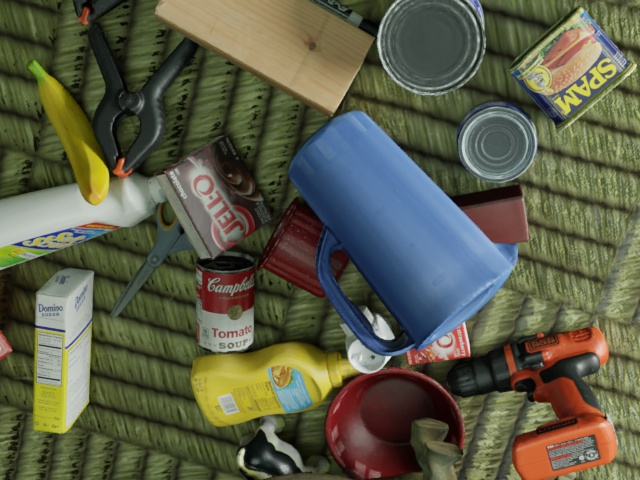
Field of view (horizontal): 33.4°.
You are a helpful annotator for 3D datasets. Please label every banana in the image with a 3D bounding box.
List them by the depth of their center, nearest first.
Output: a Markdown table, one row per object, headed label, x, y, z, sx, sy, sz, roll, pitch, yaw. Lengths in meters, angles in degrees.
| label | x | y | z | sx | sy | sz | roll | pitch | yaw |
| --- | --- | --- | --- | --- | --- | --- | --- | --- | --- |
| banana | -0.269 | -0.108 | 1.165 | 0.037 | 0.069 | 0.198 | -38 | 66 | 15 |

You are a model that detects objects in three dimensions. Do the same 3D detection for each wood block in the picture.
| label | x | y | z | sx | sy | sz | roll | pitch | yaw |
| --- | --- | --- | --- | --- | --- | --- | --- | --- | --- |
| wood block | -0.056 | -0.216 | 1.102 | 0.206 | 0.090 | 0.091 | 29 | 94 | -2 |

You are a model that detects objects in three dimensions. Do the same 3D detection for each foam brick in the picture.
| label | x | y | z | sx | sy | sz | roll | pitch | yaw |
| --- | --- | --- | --- | --- | --- | --- | --- | --- | --- |
| foam brick | 0.186 | -0.024 | 1.158 | 0.078 | 0.053 | 0.051 | -11 | 106 | 13 |

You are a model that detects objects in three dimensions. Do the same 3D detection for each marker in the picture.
| label | x | y | z | sx | sy | sz | roll | pitch | yaw |
| --- | --- | --- | --- | --- | --- | --- | --- | --- | --- |
| marker | 0.015 | -0.244 | 1.129 | 0.121 | 0.020 | 0.020 | 29 | 109 | -2 |

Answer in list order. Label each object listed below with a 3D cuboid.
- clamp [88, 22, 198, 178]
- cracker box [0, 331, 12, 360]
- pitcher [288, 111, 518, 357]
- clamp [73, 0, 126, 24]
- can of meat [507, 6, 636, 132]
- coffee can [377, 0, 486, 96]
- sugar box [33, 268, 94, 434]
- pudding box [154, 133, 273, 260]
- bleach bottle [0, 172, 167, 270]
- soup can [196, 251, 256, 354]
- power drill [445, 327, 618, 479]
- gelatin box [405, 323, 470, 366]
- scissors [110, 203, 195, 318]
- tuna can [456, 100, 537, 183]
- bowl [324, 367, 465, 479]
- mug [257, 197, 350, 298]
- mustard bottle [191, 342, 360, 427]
| label | x | y | z | sx | sy | sz | roll | pitch | yaw |
| --- | --- | --- | --- | --- | --- | --- | --- | --- | --- |
| clamp | -0.193 | -0.154 | 1.157 | 0.120 | 0.039 | 0.171 | -1 | 87 | 11 |
| cracker box | -0.457 | 0.084 | 1.222 | 0.214 | 0.072 | 0.164 | -14 | 109 | 50 |
| pitcher | 0.070 | -0.008 | 1.106 | 0.243 | 0.149 | 0.145 | 50 | 129 | 13 |
| clamp | -0.206 | -0.325 | 1.125 | 0.164 | 0.036 | 0.210 | 18 | 111 | 2 |
| can of meat | 0.256 | -0.177 | 1.097 | 0.102 | 0.057 | 0.084 | -41 | 96 | 18 |
| coffee can | 0.113 | -0.206 | 1.063 | 0.103 | 0.140 | 0.103 | 2 | 108 | 7 |
| sugar box | -0.303 | 0.129 | 1.257 | 0.048 | 0.093 | 0.176 | 6 | 108 | 6 |
| pudding box | -0.116 | -0.047 | 1.177 | 0.089 | 0.039 | 0.113 | -35 | 103 | -28 |
| bleach bottle | -0.288 | -0.029 | 1.201 | 0.251 | 0.102 | 0.068 | -16 | 74 | 12 |
| soup can | -0.109 | 0.071 | 1.223 | 0.068 | 0.068 | 0.102 | 5 | 109 | 6 |
| power drill | 0.231 | 0.173 | 1.146 | 0.184 | 0.187 | 0.057 | -18 | 119 | 11 |
| gelatin box | 0.127 | 0.094 | 1.217 | 0.073 | 0.030 | 0.089 | -10 | 106 | 11 |
| scissors | -0.171 | 0.022 | 1.244 | 0.096 | 0.016 | 0.202 | 23 | 110 | 0 |
| tuna can | 0.189 | -0.105 | 1.141 | 0.086 | 0.033 | 0.086 | 2 | 108 | 7 |
| bowl | 0.088 | 0.213 | 1.247 | 0.162 | 0.055 | 0.162 | 2 | 108 | 7 |
| mug | -0.008 | 0.001 | 1.184 | 0.081 | 0.093 | 0.117 | 29 | 73 | -7 |
| mustard bottle | -0.047 | 0.163 | 1.246 | 0.192 | 0.058 | 0.096 | -11 | 127 | 11 |
